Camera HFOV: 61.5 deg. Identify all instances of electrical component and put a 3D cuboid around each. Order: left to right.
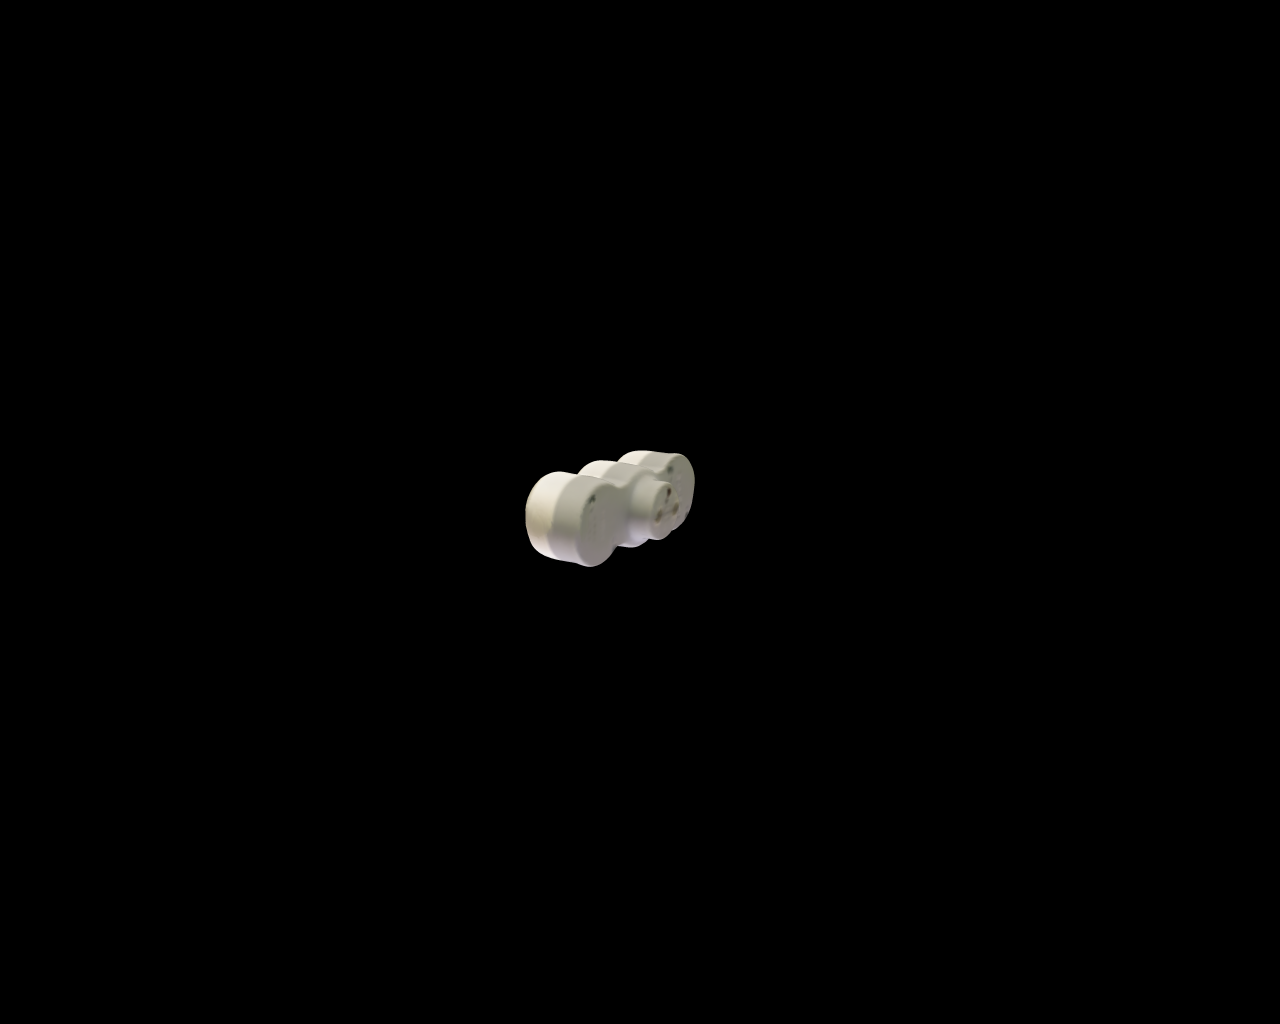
[{"bbox_3d":[0.001,-0.003,0.650,0.074,0.052,0.138,8,16,31],"label":"electrical component"}]
